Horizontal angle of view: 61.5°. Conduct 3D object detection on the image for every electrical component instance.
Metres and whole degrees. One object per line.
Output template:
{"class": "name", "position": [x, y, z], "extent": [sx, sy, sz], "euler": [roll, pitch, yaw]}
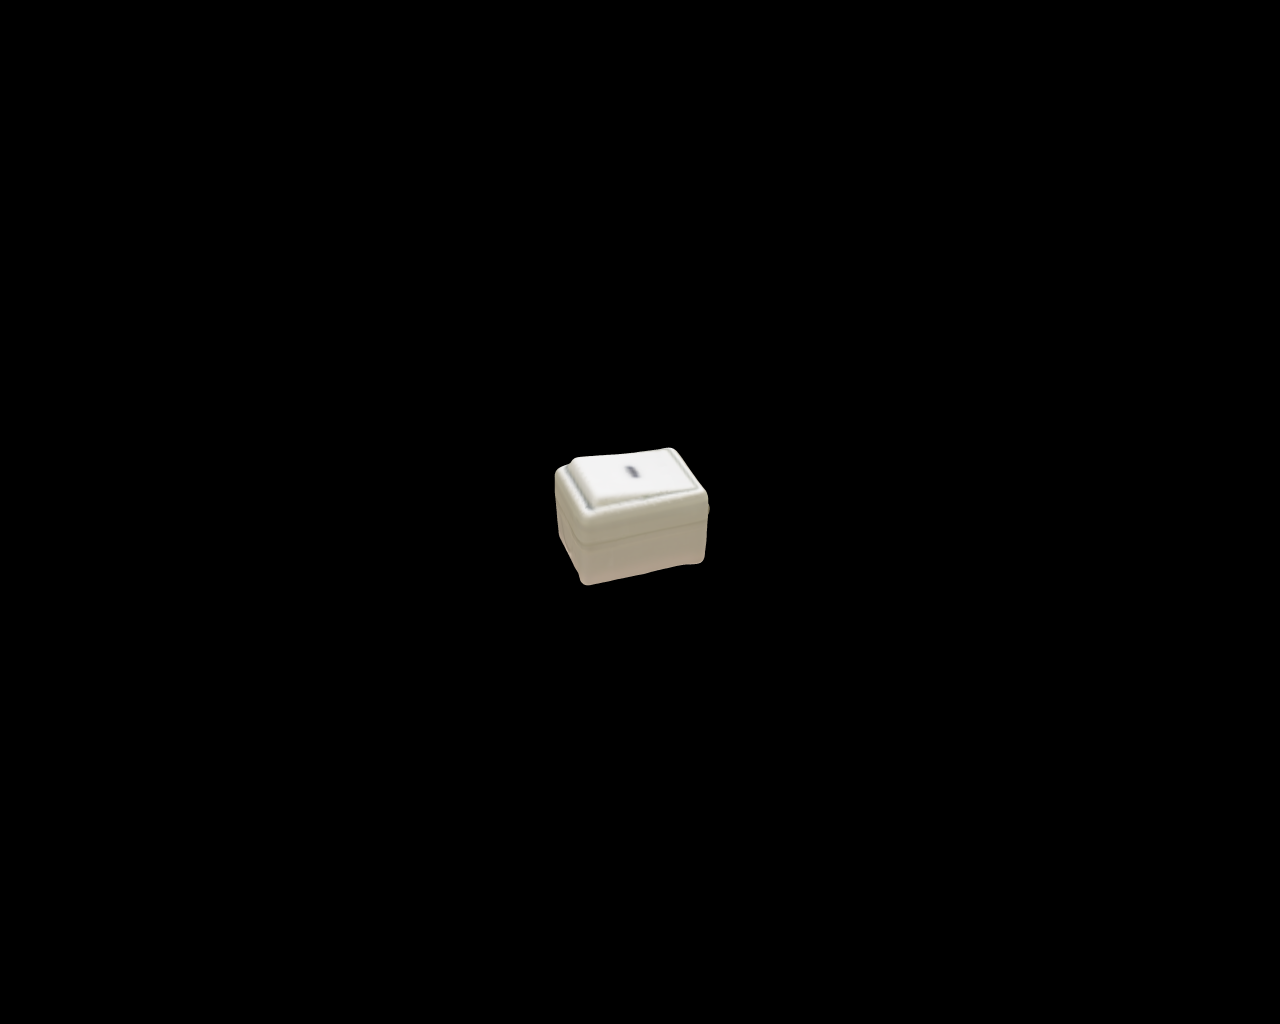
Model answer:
{"class": "electrical component", "position": [0.001, -0.003, 0.650], "extent": [0.096, 0.061, 0.062], "euler": [-11, 36, -16]}
